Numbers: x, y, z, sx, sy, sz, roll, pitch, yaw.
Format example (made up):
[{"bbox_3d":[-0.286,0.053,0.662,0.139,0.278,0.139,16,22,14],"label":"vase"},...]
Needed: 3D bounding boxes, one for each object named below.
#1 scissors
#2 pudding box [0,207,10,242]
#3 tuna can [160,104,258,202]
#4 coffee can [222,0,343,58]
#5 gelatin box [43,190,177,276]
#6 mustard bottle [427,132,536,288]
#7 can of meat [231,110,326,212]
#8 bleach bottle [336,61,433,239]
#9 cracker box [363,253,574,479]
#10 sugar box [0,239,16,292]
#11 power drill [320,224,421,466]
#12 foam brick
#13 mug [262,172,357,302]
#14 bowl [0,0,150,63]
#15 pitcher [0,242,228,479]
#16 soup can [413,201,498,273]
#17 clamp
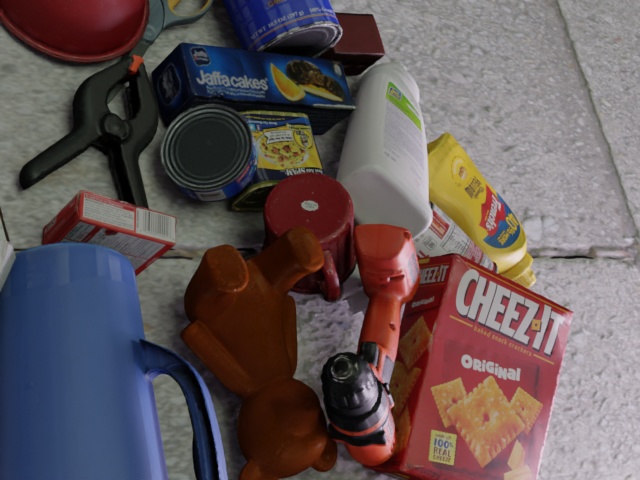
[{"bbox_3d":[-0.177,-0.214,1.025,0.096,0.016,0.201,44,53,-3],"label":"scissors"},{"bbox_3d":[-0.297,-0.009,0.806,0.113,0.039,0.090,-8,75,-39],"label":"pudding box"},{"bbox_3d":[-0.100,-0.078,0.972,0.086,0.033,0.086,-3,71,8],"label":"tuna can"},{"bbox_3d":[-0.050,-0.255,1.088,0.102,0.103,0.140,-13,77,-42],"label":"coffee can"},{"bbox_3d":[-0.174,-0.004,0.879,0.089,0.073,0.030,17,57,-31],"label":"gelatin box"},{"bbox_3d":[0.173,-0.022,1.180,0.191,0.058,0.096,50,41,-8],"label":"mustard bottle"},{"bbox_3d":[-0.046,-0.076,1.032,0.101,0.058,0.084,-2,68,-40],"label":"can of meat"},{"bbox_3d":[0.075,-0.108,1.120,0.102,0.068,0.250,45,32,-24],"label":"bleach bottle"},{"bbox_3d":[0.148,0.141,1.031,0.164,0.072,0.213,25,72,-27],"label":"cracker box"},{"bbox_3d":[-0.310,0.014,0.730,0.176,0.048,0.093,21,71,-4],"label":"sugar box"},{"bbox_3d":[0.043,0.083,0.919,0.057,0.184,0.187,6,62,13],"label":"power drill"},{"bbox_3d":[0.022,-0.212,1.160,0.078,0.053,0.051,-8,73,-40],"label":"foam brick"},{"bbox_3d":[-0.006,0.001,0.976,0.093,0.081,0.117,-14,60,-7],"label":"mug"},{"bbox_3d":[-0.221,-0.243,0.965,0.161,0.055,0.162,14,60,-26],"label":"bowl"},{"bbox_3d":[-0.168,0.127,0.773,0.149,0.145,0.243,7,61,-33],"label":"pitcher"},{"bbox_3d":[0.127,0.016,1.116,0.102,0.069,0.068,43,48,-13],"label":"soup can"},{"bbox_3d":[-0.194,-0.092,0.932,0.120,0.039,0.171,22,58,-35],"label":"clamp"}]
